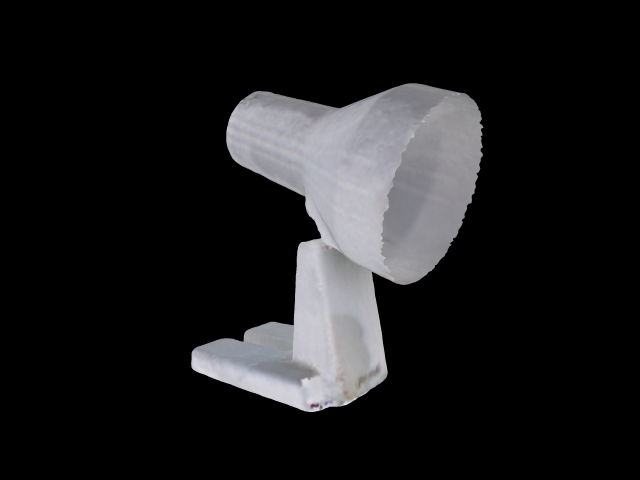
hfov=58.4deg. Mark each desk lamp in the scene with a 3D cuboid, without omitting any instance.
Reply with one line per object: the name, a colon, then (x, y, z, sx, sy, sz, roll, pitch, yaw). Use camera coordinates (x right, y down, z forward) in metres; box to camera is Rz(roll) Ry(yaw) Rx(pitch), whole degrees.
desk lamp: (0.004, 0.001, 0.400, 0.202, 0.213, 0.118, 5, 9, 36)
